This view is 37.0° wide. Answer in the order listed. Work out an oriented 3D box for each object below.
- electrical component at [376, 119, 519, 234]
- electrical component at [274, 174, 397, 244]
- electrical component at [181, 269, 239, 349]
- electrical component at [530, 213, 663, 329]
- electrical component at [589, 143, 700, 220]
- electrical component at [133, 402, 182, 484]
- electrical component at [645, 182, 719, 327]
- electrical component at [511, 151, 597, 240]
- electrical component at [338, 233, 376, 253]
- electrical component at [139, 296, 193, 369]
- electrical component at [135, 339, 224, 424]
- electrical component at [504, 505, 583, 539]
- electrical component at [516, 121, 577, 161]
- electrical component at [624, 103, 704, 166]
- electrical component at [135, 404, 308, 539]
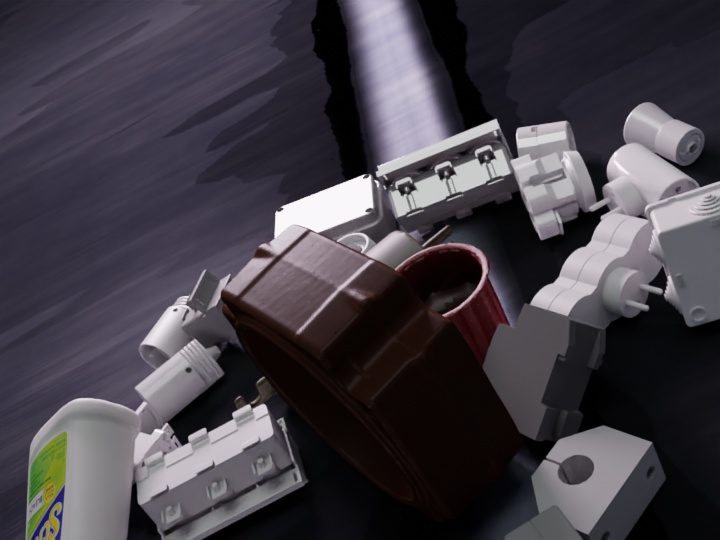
[{"bbox_3d":[0.087,-0.086,1.028,0.121,0.078,0.063,-21,64,12],"label":"electrical component"},{"bbox_3d":[-0.024,-0.037,1.056,0.113,0.057,0.078,-20,35,12],"label":"electrical component"},{"bbox_3d":[-0.131,0.044,1.019,0.064,0.081,0.042,-30,27,39],"label":"electrical component"},{"bbox_3d":[0.199,0.015,0.837,0.138,0.052,0.074,-45,38,-22],"label":"electrical component"},{"bbox_3d":[0.235,-0.066,0.918,0.079,0.043,0.077,-29,36,-6],"label":"electrical component"},{"bbox_3d":[-0.193,0.161,0.936,0.064,0.042,0.081,7,49,38],"label":"electrical component"},{"bbox_3d":[0.266,-0.014,0.787,0.100,0.099,0.048,-18,23,15],"label":"electrical component"},{"bbox_3d":[0.175,-0.072,0.957,0.057,0.058,0.078,-20,61,5],"label":"electrical component"},{"bbox_3d":[0.000,0.000,0.993,0.066,0.055,0.048,-31,35,-3],"label":"electrical component"},{"bbox_3d":[-0.176,0.057,1.054,0.043,0.043,0.081,1,45,36],"label":"electrical component"},{"bbox_3d":[-0.162,0.099,0.991,0.081,0.043,0.043,-40,36,-16],"label":"electrical component"},{"bbox_3d":[0.108,0.196,0.657,0.077,0.065,0.047,-31,35,-3],"label":"electrical component"},{"bbox_3d":[0.177,-0.111,1.013,0.047,0.055,0.055,-10,39,19],"label":"electrical component"},{"bbox_3d":[0.276,-0.120,0.966,0.044,0.044,0.065,-37,40,-12],"label":"electrical component"},{"bbox_3d":[-0.112,0.163,0.857,0.121,0.063,0.078,-28,34,1],"label":"electrical component"}]
